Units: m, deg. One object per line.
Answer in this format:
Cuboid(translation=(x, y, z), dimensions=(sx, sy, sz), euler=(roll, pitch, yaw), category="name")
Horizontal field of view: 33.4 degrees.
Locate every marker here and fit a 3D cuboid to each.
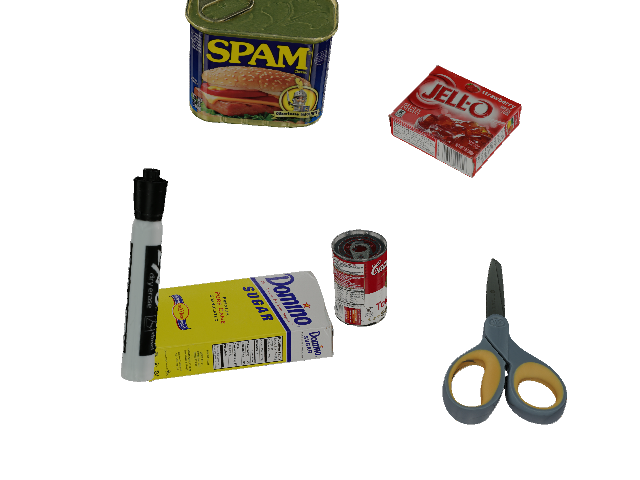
Cuboid(translation=(-0.100, 0.020, 0.604), dimensions=(0.020, 0.121, 0.020), euler=(6, 10, -1), category="marker")

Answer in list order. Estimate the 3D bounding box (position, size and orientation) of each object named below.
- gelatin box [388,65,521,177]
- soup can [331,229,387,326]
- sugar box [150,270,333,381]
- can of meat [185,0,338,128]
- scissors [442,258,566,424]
Cuboid(translation=(0.115, -0.104, 0.917), dimensions=(0.089, 0.073, 0.030), euler=(32, -26, 25), category="gelatin box")
Cuboid(translation=(0.049, 0.048, 1.320), dimensions=(0.068, 0.102, 0.068), euler=(-2, 32, 1), category="soup can")
Cuboid(translation=(-0.083, 0.078, 1.007), dimensions=(0.176, 0.048, 0.093), euler=(-9, 36, -9), category="sugar box")
Cuboid(translation=(-0.042, -0.127, 0.742), dimensions=(0.102, 0.057, 0.084), euler=(5, -42, -3), category="can of meat")
Cuboid(translation=(0.151, 0.076, 0.811), dimensions=(0.096, 0.016, 0.201), euler=(15, 35, 18), category="scissors")
